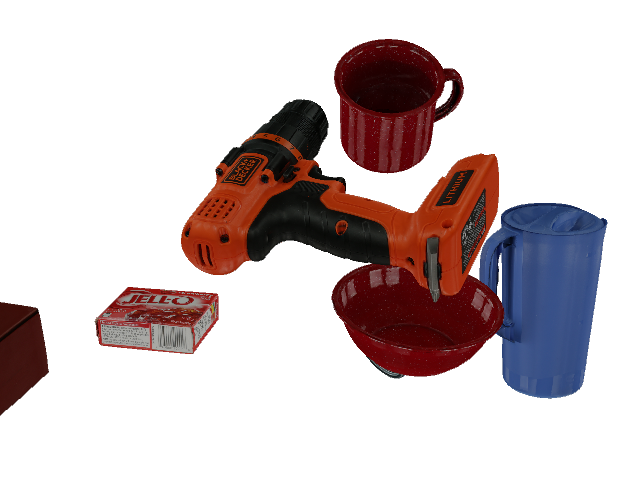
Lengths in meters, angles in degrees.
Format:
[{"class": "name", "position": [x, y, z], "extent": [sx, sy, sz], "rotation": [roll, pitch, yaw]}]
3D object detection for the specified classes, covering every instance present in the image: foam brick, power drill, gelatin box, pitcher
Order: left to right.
[{"class": "foam brick", "position": [-0.228, 0.082, 0.712], "extent": [0.053, 0.051, 0.078], "rotation": [7, 29, 23]}, {"class": "gelatin box", "position": [-0.142, 0.068, 0.937], "extent": [0.089, 0.030, 0.073], "rotation": [4, 20, 12]}, {"class": "power drill", "position": [0.022, -0.033, 0.724], "extent": [0.188, 0.057, 0.184], "rotation": [8, 41, 22]}, {"class": "pitcher", "position": [0.289, 0.081, 1.398], "extent": [0.149, 0.243, 0.144], "rotation": [5, 20, 16]}]

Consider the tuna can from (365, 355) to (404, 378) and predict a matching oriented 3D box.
[{"class": "tuna can", "position": [0.081, 0.122, 1.273], "extent": [0.033, 0.086, 0.086], "rotation": [-37, 17, -25]}]

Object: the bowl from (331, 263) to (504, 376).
[{"class": "bowl", "position": [0.090, 0.080, 1.009], "extent": [0.162, 0.055, 0.162], "rotation": [3, 28, -2]}]

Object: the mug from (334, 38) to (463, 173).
[{"class": "mug", "position": [0.069, -0.117, 0.926], "extent": [0.117, 0.093, 0.081], "rotation": [-19, -35, -13]}]
